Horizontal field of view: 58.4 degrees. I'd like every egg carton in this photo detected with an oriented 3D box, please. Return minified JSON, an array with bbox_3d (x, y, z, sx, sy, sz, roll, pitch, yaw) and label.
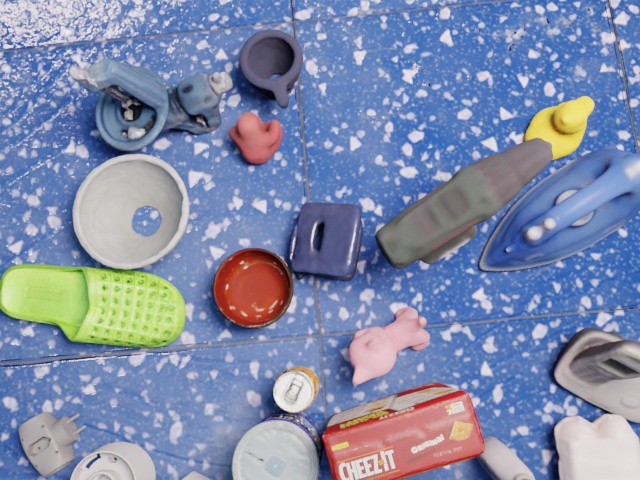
[{"bbox_3d":[0.363,0.305,0.746,0.107,0.069,0.150,-4,79,2],"label":"egg carton"}]

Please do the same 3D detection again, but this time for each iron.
[{"bbox_3d":[0.338,-0.038,0.775,0.258,0.141,0.118,-33,79,-4],"label":"iron"}]

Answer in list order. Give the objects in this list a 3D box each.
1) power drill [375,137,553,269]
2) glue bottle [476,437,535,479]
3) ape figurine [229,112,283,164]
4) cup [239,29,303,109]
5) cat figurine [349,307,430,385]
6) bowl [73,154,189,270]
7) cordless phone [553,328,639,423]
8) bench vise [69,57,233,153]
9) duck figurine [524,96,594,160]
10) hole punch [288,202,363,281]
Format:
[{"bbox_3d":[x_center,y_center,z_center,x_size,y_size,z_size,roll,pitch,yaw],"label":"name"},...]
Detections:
[{"bbox_3d":[0.176,-0.036,0.748,0.229,0.208,0.075,-33,79,-4],"label":"power drill"},{"bbox_3d":[0.238,0.290,0.702,0.037,0.173,0.078,-36,80,-4],"label":"glue bottle"},{"bbox_3d":[-0.098,-0.157,0.841,0.077,0.092,0.076,12,80,5],"label":"ape figurine"},{"bbox_3d":[-0.064,-0.239,0.854,0.091,0.095,0.118,-17,79,-1],"label":"cup"},{"bbox_3d":[0.089,0.139,0.765,0.128,0.118,0.067,-30,79,-3],"label":"cat figurine"},{"bbox_3d":[-0.264,-0.036,0.835,0.167,0.075,0.167,0,79,3],"label":"bowl"},{"bbox_3d":[0.391,0.169,0.711,0.147,0.185,0.094,25,81,7],"label":"cordless phone"},{"bbox_3d":[-0.237,-0.210,0.792,0.207,0.220,0.121,-36,80,-4],"label":"bench vise"},{"bbox_3d":[0.350,-0.167,0.827,0.104,0.086,0.077,-39,80,-5],"label":"duck figurine"},{"bbox_3d":[0.007,0.003,0.807,0.101,0.091,0.109,8,80,4],"label":"hole punch"}]
